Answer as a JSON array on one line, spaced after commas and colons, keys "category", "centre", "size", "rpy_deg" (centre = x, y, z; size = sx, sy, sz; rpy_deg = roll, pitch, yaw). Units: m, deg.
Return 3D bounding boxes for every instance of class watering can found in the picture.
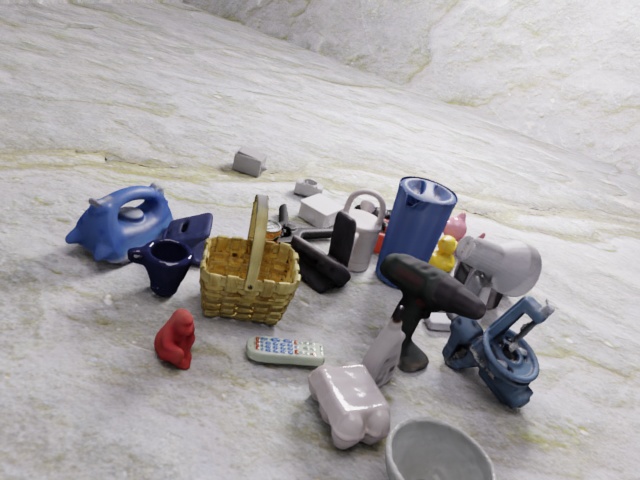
[{"category": "watering can", "centre": [0.091, -0.036, 1.327], "size": [0.101, 0.194, 0.172], "rpy_deg": [8, 30, -13]}]

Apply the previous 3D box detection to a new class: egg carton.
[{"category": "egg carton", "centre": [0.047, 0.262, 0.920], "size": [0.107, 0.069, 0.150], "rpy_deg": [0, 33, -27]}]

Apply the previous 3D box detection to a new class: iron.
[{"category": "iron", "centre": [-0.384, -0.055, 1.174], "size": [0.118, 0.141, 0.259], "rpy_deg": [27, 31, 18]}]

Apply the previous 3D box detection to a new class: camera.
[{"category": "camera", "centre": [0.414, 0.087, 1.376], "size": [0.137, 0.101, 0.143], "rpy_deg": [6, 31, -18]}]

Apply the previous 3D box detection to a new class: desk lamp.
[{"category": "desk lamp", "centre": [0.339, 0.089, 1.217], "size": [0.204, 0.213, 0.117], "rpy_deg": [5, 31, -19]}]

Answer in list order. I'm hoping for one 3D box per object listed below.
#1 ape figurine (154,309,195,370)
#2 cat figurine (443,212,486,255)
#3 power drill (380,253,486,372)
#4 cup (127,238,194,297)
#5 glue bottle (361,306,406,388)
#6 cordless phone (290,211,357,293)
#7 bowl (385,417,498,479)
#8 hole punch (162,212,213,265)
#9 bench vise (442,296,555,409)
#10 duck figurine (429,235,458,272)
[{"category": "ape figurine", "centre": [-0.231, 0.155, 0.941], "size": [0.076, 0.092, 0.078], "rpy_deg": [26, 31, 17]}, {"category": "cat figurine", "centre": [0.371, -0.013, 1.509], "size": [0.127, 0.118, 0.067], "rpy_deg": [17, 29, 2]}, {"category": "power drill", "centre": [0.187, 0.137, 1.063], "size": [0.076, 0.208, 0.228], "rpy_deg": [-10, 38, -38]}, {"category": "cup", "centre": [-0.301, 0.057, 1.071], "size": [0.118, 0.095, 0.091], "rpy_deg": [6, 31, -18]}, {"category": "glue bottle", "centre": [0.115, 0.183, 0.985], "size": [0.078, 0.173, 0.037], "rpy_deg": [-15, 41, -42]}, {"category": "cordless phone", "centre": [0.011, 0.004, 1.227], "size": [0.147, 0.185, 0.094], "rpy_deg": [30, 32, 24]}, {"category": "bowl", "centre": [0.165, 0.345, 0.832], "size": [0.167, 0.075, 0.167], "rpy_deg": [12, 29, -7]}, {"category": "hole punch", "centre": [-0.277, -0.008, 1.199], "size": [0.101, 0.091, 0.108], "rpy_deg": [10, 30, -11]}, {"category": "bench vise", "centre": [0.322, 0.177, 1.051], "size": [0.207, 0.220, 0.122], "rpy_deg": [28, 31, 20]}, {"category": "duck figurine", "centre": [0.307, 0.029, 1.436], "size": [0.105, 0.086, 0.077], "rpy_deg": [-11, 39, -39]}]
